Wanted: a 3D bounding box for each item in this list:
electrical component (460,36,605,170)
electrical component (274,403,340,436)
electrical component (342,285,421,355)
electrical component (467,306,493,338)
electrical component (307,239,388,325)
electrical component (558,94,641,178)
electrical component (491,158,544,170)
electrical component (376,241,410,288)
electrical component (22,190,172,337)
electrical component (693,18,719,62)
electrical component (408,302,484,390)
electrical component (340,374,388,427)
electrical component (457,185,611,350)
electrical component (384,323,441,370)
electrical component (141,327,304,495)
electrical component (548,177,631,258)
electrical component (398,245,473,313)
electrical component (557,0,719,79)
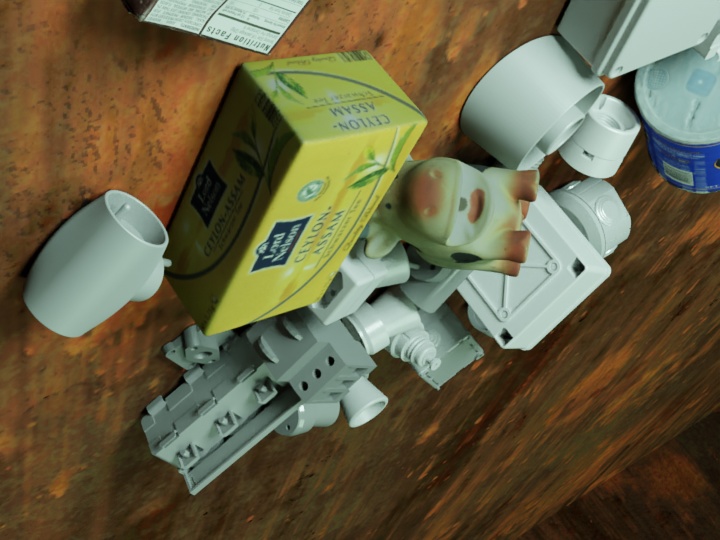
[{"bbox_3d":[0.127,-0.119,0.784,0.099,0.064,0.099,-42,170,-9],"label":"electrical component"},{"bbox_3d":[-0.053,0.128,0.996,0.055,0.045,0.045,-7,143,-50],"label":"electrical component"},{"bbox_3d":[0.018,0.044,0.935,0.055,0.045,0.045,-30,157,-15],"label":"electrical component"},{"bbox_3d":[0.160,0.032,1.121,0.079,0.043,0.077,-45,156,20],"label":"electrical component"},{"bbox_3d":[-0.012,-0.008,0.763,0.077,0.065,0.047,-23,157,-53],"label":"electrical component"},{"bbox_3d":[0.198,-0.111,0.885,0.055,0.055,0.047,-19,148,-37],"label":"electrical component"},{"bbox_3d":[0.129,-0.086,0.858,0.035,0.035,0.061,-4,138,-53],"label":"electrical component"},{"bbox_3d":[0.000,0.000,0.831,0.065,0.044,0.044,-22,154,-21],"label":"electrical component"},{"bbox_3d":[-0.140,-0.001,0.618,0.077,0.043,0.079,-44,157,17],"label":"electrical component"},{"bbox_3d":[0.292,-0.210,0.816,0.121,0.063,0.078,-27,156,-24],"label":"electrical component"},{"bbox_3d":[0.071,0.067,1.037,0.062,0.061,0.096,-38,158,3],"label":"electrical component"},{"bbox_3d":[-0.006,0.115,1.024,0.045,0.055,0.045,-31,157,-15],"label":"electrical component"},{"bbox_3d":[0.142,-0.003,0.942,0.108,0.108,0.056,-47,153,23],"label":"electrical component"},{"bbox_3d":[0.043,0.063,0.975,0.040,0.078,0.040,-29,140,-27],"label":"electrical component"},{"bbox_3d":[-0.107,0.105,0.846,0.121,0.078,0.063,-40,136,8],"label":"electrical component"},{"bbox_3d":[0.205,-0.044,0.995,0.051,0.080,0.080,-31,157,-29],"label":"electrical component"},{"bbox_3d":[0.063,-0.007,0.900,0.077,0.044,0.079,-48,153,16],"label":"electrical component"},{"bbox_3d":[0.204,-0.196,0.724,0.109,0.056,0.108,-24,154,-28],"label":"electrical component"}]
